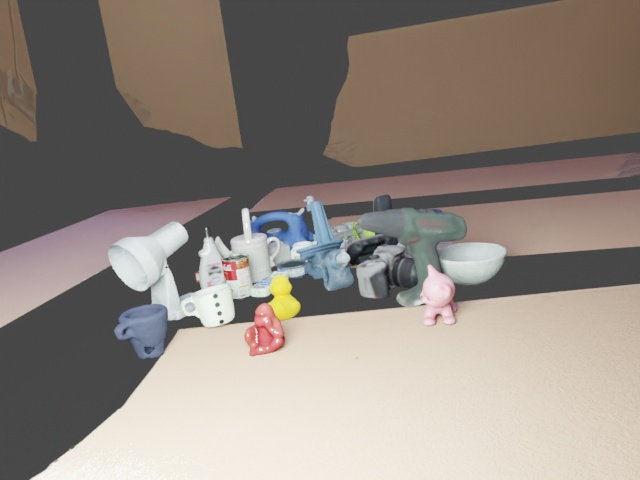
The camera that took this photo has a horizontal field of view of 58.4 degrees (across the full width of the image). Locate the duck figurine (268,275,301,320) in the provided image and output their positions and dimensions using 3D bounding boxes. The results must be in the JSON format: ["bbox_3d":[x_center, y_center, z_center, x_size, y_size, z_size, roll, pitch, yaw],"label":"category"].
[{"bbox_3d":[-0.085,0.121,1.249,0.077,0.086,0.104,-5,13,8],"label":"duck figurine"}]

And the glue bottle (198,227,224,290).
[{"bbox_3d":[-0.277,0.050,1.465,0.078,0.173,0.037,-14,15,-26],"label":"glue bottle"}]

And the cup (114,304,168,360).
[{"bbox_3d":[-0.339,0.185,1.095,0.091,0.095,0.118,-1,15,26],"label":"cup"}]

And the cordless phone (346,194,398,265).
[{"bbox_3d":[0.138,-0.025,1.536,0.148,0.185,0.094,-13,14,-22],"label":"cordless phone"}]

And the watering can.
[{"bbox_3d":[-0.197,0.012,1.537,0.173,0.194,0.100,-14,15,-25],"label":"watering can"}]

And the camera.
[{"bbox_3d":[0.174,0.068,1.303,0.136,0.101,0.143,5,18,41],"label":"camera"}]

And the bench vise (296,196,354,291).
[{"bbox_3d":[0.022,0.002,1.405,0.122,0.220,0.206,-19,17,-40],"label":"bench vise"}]

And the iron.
[{"bbox_3d":[-0.149,-0.023,1.780,0.257,0.141,0.119,-3,14,16],"label":"iron"}]

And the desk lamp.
[{"bbox_3d":[-0.362,0.075,1.314,0.117,0.214,0.204,3,17,37],"label":"desk lamp"}]

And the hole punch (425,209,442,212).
[{"bbox_3d":[0.333,-0.041,1.704,0.109,0.091,0.101,-9,13,-9],"label":"hole punch"}]

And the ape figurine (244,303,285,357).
[{"bbox_3d":[-0.101,0.163,1.067,0.077,0.092,0.076,3,17,38],"label":"ape figurine"}]

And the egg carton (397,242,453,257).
[{"bbox_3d":[0.270,0.032,1.473,0.150,0.069,0.107,-8,13,-5],"label":"egg carton"}]

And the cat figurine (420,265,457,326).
[{"bbox_3d":[0.227,0.100,1.103,0.067,0.118,0.128,-4,13,13],"label":"cat figurine"}]

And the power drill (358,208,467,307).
[{"bbox_3d":[0.201,0.030,1.214,0.230,0.208,0.075,-10,13,-11],"label":"power drill"}]

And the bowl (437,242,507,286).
[{"bbox_3d":[0.341,0.060,1.304,0.167,0.075,0.167,-7,13,2],"label":"bowl"}]
